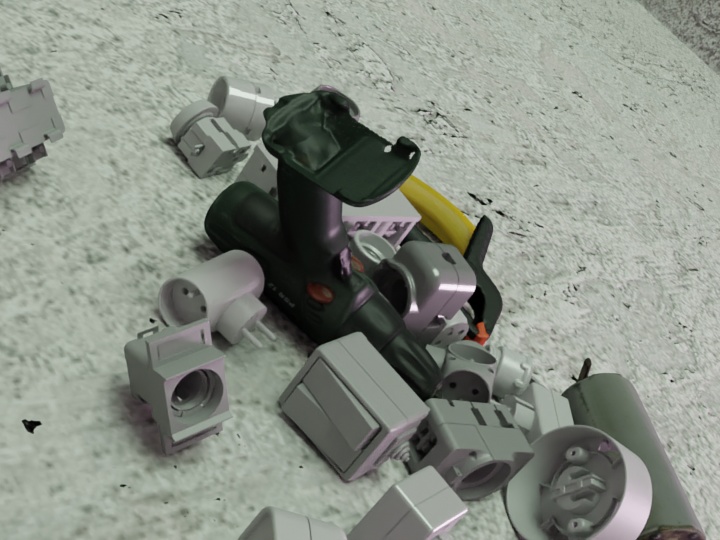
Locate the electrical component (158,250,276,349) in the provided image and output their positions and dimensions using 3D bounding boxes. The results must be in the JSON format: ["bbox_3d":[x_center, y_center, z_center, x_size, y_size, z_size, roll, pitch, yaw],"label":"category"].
[{"bbox_3d":[-0.095,0.028,0.786,0.079,0.044,0.077,43,29,9],"label":"electrical component"}]

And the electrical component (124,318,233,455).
[{"bbox_3d":[-0.116,0.068,0.675,0.042,0.081,0.064,-21,31,-33],"label":"electrical component"}]

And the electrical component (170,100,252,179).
[{"bbox_3d":[-0.135,-0.117,0.953,0.055,0.048,0.066,51,30,8],"label":"electrical component"}]

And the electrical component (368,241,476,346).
[{"bbox_3d":[0.042,0.023,0.892,0.059,0.095,0.053,5,42,-44],"label":"electrical component"}]

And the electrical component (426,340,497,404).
[{"bbox_3d":[0.069,0.084,0.882,0.079,0.044,0.077,17,15,3],"label":"electrical component"}]

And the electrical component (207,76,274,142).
[{"bbox_3d":[-0.115,-0.154,1.022,0.047,0.055,0.055,12,37,-31],"label":"electrical component"}]

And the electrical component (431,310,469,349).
[{"bbox_3d":[0.064,0.039,0.946,0.045,0.045,0.055,2,44,-46],"label":"electrical component"}]

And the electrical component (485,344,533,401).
[{"bbox_3d":[0.116,0.085,0.938,0.062,0.048,0.048,26,30,-8],"label":"electrical component"}]

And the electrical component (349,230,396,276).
[{"bbox_3d":[0.000,0.000,0.921,0.045,0.055,0.045,27,30,-17],"label":"electrical component"}]

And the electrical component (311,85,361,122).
[{"bbox_3d":[-0.036,-0.151,1.101,0.078,0.057,0.058,-1,47,-49],"label":"electrical component"}]

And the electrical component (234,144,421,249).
[{"bbox_3d":[-0.032,-0.056,0.961,0.150,0.061,0.089,-2,47,-49],"label":"electrical component"}]

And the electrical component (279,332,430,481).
[{"bbox_3d":[-0.003,0.102,0.762,0.096,0.061,0.061,47,32,18],"label":"electrical component"}]

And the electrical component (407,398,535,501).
[{"bbox_3d":[0.082,0.137,0.816,0.089,0.050,0.055,11,38,-39],"label":"electrical component"}]

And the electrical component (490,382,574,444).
[{"bbox_3d":[0.134,0.128,0.891,0.077,0.047,0.065,27,30,-17],"label":"electrical component"}]

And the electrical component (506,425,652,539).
[{"bbox_3d":[0.169,0.170,0.821,0.064,0.099,0.099,28,29,-29],"label":"electrical component"}]

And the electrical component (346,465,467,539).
[{"bbox_3d":[0.040,0.180,0.692,0.076,0.065,0.047,48,30,19],"label":"electrical component"}]

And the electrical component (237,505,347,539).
[{"bbox_3d":[-0.034,0.188,0.610,0.059,0.053,0.095,22,32,-25],"label":"electrical component"}]

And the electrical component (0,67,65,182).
[{"bbox_3d":[-0.265,-0.095,0.746,0.121,0.063,0.078,-50,128,-61],"label":"electrical component"}]
